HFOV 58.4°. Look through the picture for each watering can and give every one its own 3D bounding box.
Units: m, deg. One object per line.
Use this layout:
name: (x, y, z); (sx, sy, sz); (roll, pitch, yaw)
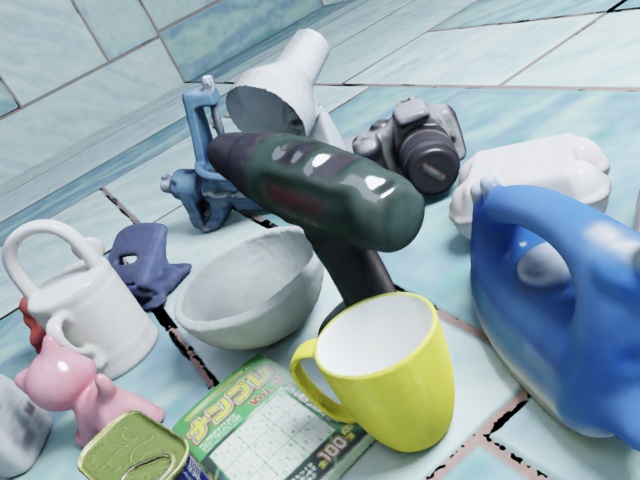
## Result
watering can: (-0.281, 0.059, 0.660); (0.101, 0.194, 0.172); (-34, 28, -14)

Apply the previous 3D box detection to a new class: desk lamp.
desk lamp: (-0.015, -0.181, 0.833); (0.117, 0.214, 0.203); (-1, 36, 40)

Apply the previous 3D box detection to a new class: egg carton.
egg carton: (0.205, -0.050, 0.567); (0.150, 0.069, 0.107); (-10, 31, 29)

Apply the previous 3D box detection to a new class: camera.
camera: (0.114, -0.113, 0.724); (0.143, 0.101, 0.136); (-21, 27, 11)

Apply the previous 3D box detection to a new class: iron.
iron: (0.161, 0.017, 0.408); (0.118, 0.142, 0.257); (-29, 27, -6)

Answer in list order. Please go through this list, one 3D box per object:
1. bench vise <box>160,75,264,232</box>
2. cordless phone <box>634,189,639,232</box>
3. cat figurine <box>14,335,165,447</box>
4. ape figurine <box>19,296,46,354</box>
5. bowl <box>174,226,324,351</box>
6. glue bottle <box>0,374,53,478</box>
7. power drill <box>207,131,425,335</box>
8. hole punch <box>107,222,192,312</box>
bench vise: (-0.167, -0.120, 0.849); (0.207, 0.220, 0.121); (-21, 27, 10)
cordless phone: (0.276, -0.079, 0.429); (0.093, 0.185, 0.148); (-8, 32, 32)
cat figurine: (-0.230, 0.144, 0.551); (0.127, 0.118, 0.067); (-3, 35, 38)
ape figurine: (-0.361, 0.106, 0.760); (0.076, 0.092, 0.078); (-11, 31, 28)
bowl: (-0.062, 0.061, 0.599); (0.167, 0.075, 0.167); (-20, 28, 11)
glue bottle: (-0.339, 0.153, 0.567); (0.037, 0.173, 0.078); (-22, 27, 9)
power drill: (0.005, 0.002, 0.497); (0.076, 0.209, 0.228); (-41, 31, -27)
hole punch: (-0.248, 0.037, 0.785); (0.108, 0.091, 0.101); (-7, 33, 34)
